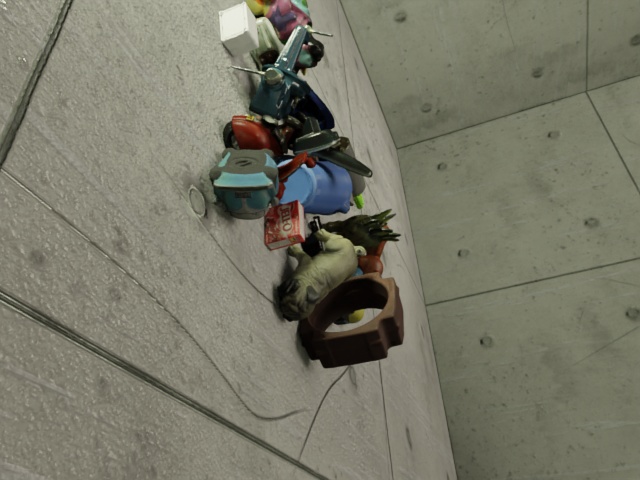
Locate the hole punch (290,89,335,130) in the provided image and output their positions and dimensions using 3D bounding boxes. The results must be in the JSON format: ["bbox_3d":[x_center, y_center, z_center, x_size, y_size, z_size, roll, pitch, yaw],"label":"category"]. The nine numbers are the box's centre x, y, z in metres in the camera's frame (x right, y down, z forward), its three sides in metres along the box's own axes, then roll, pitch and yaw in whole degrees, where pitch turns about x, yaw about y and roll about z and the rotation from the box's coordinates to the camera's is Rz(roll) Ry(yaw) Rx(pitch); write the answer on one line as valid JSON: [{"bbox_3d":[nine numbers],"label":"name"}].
[{"bbox_3d":[-0.018,-0.329,1.368,0.142,0.092,0.115,50,28,22],"label":"hole punch"}]

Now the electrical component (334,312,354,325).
[{"bbox_3d":[0.042,0.135,1.284,0.114,0.058,0.134,34,49,-71],"label":"electrical component"}]

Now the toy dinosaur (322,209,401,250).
[{"bbox_3d":[0.109,-0.022,1.430,0.471,0.199,0.105,2,70,-75],"label":"toy dinosaur"}]

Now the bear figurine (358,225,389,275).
[{"bbox_3d":[0.154,0.036,1.736,0.120,0.132,0.196,154,-43,-73],"label":"bear figurine"}]

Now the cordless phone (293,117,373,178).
[{"bbox_3d":[0.037,-0.193,1.190,0.088,0.184,0.146,-62,-179,13],"label":"cordless phone"}]

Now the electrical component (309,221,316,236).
[{"bbox_3d":[-0.003,-0.004,1.348,0.093,0.021,0.063,58,23,-49],"label":"electrical component"}]

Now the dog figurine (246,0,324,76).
[{"bbox_3d":[-0.083,-0.505,1.313,0.108,0.192,0.219,-46,137,-56],"label":"dog figurine"}]

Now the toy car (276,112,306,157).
[{"bbox_3d":[-0.072,-0.240,1.202,0.053,0.089,0.202,35,18,-2],"label":"toy car"}]

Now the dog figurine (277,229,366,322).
[{"bbox_3d":[0.008,0.076,1.052,0.121,0.172,0.191,56,15,-22],"label":"dog figurine"}]

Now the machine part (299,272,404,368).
[{"bbox_3d":[0.068,0.163,1.104,0.201,0.201,0.087,-76,150,-61],"label":"machine part"}]

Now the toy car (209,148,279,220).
[{"bbox_3d":[-0.123,-0.087,0.893,0.162,0.109,0.102,-100,-169,-62],"label":"toy car"}]

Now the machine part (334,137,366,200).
[{"bbox_3d":[0.071,-0.201,1.498,0.242,0.079,0.079,64,19,-44],"label":"machine part"}]

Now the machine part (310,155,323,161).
[{"bbox_3d":[-0.015,-0.206,1.433,0.179,0.056,0.179,-16,90,-76],"label":"machine part"}]

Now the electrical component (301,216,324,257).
[{"bbox_3d":[-0.012,0.006,1.258,0.075,0.048,0.119,-22,97,-75],"label":"electrical component"}]

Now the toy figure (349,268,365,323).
[{"bbox_3d":[0.082,0.134,1.409,0.180,0.082,0.089,-91,158,-47],"label":"toy figure"}]

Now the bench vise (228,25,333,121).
[{"bbox_3d":[-0.077,-0.368,1.167,0.240,0.129,0.223,-66,166,-4],"label":"bench vise"}]

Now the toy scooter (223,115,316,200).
[{"bbox_3d":[-0.087,-0.158,0.991,0.075,0.135,0.183,-80,149,-54],"label":"toy scooter"}]

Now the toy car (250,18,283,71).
[{"bbox_3d":[-0.111,-0.416,1.262,0.056,0.074,0.201,-87,156,-57],"label":"toy car"}]
